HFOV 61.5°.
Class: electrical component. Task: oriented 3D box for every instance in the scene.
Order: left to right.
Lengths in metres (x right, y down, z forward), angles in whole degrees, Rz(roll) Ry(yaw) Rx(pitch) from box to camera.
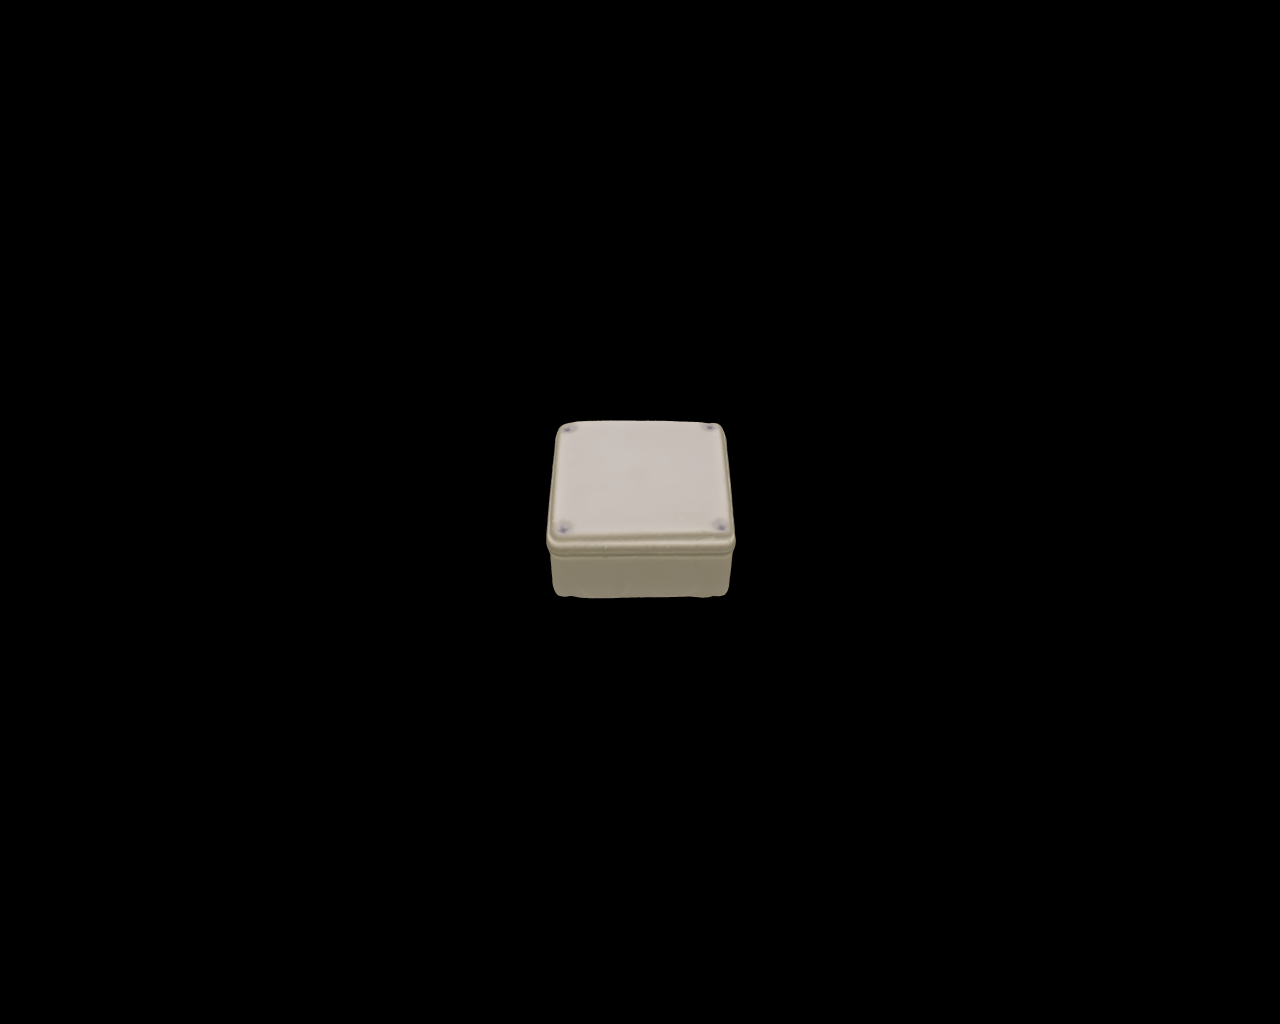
[{"bbox_3d":[0.001,-0.003,0.650,0.109,0.056,0.109,0,44,0],"label":"electrical component"}]
